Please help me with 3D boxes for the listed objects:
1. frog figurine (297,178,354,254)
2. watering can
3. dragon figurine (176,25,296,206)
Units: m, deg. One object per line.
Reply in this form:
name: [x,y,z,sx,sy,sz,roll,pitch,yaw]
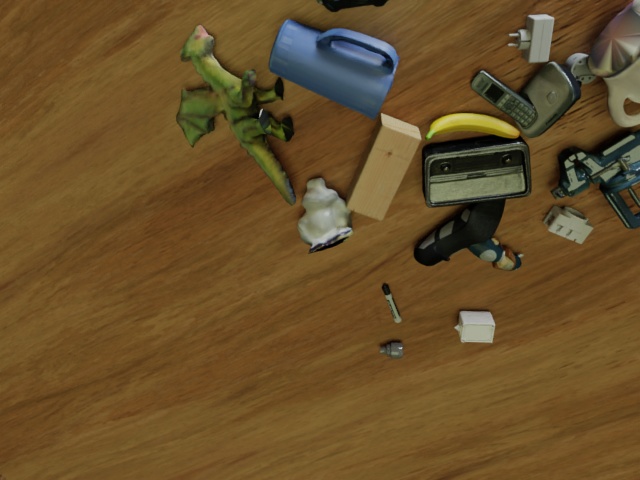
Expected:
frog figurine: [0.004,-0.061,1.208,0.136,0.123,0.161,-28,77,26]
watering can: [0.649,-0.384,0.969,0.223,0.106,0.343,18,111,-28]
dragon figurine: [-0.196,-0.254,1.121,0.242,0.124,0.403,2,118,23]
